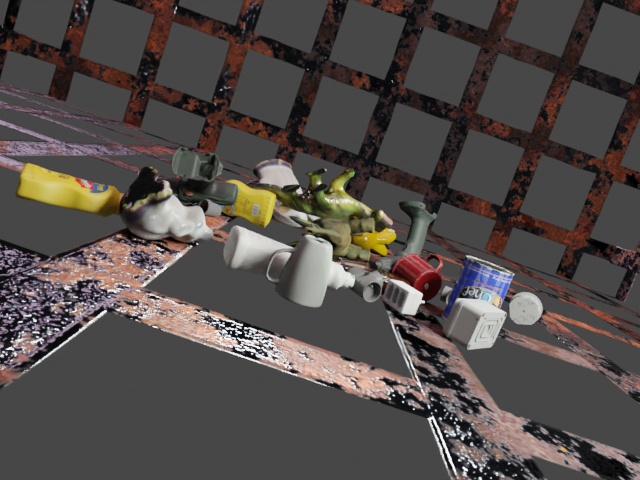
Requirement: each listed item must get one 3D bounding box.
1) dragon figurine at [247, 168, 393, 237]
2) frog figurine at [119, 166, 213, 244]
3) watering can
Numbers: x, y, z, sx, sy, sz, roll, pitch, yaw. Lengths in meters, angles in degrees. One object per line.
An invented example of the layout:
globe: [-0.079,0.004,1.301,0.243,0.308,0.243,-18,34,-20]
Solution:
dragon figurine: [0.004,-0.071,1.406,0.410,0.238,0.125,0,39,31]
frog figurine: [-0.276,-0.036,0.926,0.138,0.125,0.156,15,-32,36]
watering can: [-0.092,-0.134,1.628,0.346,0.103,0.228,15,48,-58]
